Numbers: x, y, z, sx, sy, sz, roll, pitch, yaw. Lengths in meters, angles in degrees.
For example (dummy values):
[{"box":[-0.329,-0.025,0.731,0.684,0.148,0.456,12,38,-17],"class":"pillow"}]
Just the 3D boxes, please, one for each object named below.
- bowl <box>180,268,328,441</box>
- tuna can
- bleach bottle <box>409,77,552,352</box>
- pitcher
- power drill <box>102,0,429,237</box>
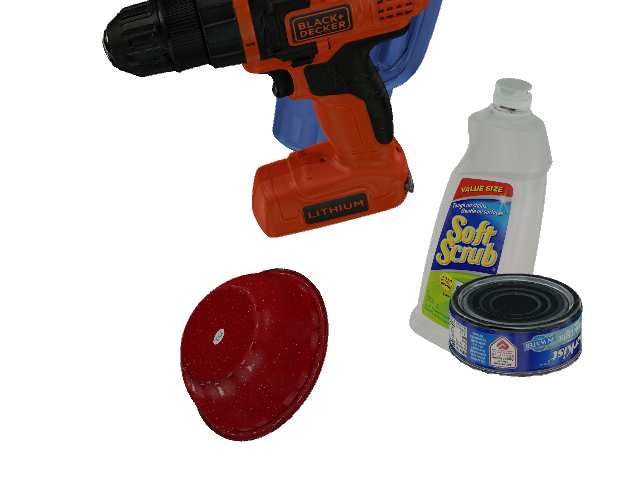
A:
[{"box":[-0.072,0.091,0.936,0.162,0.162,0.055,0,-22,43],"class":"bowl"},{"box":[0.125,0.052,0.688,0.086,0.034,0.086,-3,22,1],"class":"tuna can"},{"box":[0.141,-0.020,0.923,0.103,0.251,0.067,27,36,35],"class":"bleach bottle"},{"box":[0.033,-0.202,1.043,0.145,0.243,0.149,12,19,-1],"class":"pitcher"},{"box":[-0.020,-0.084,0.640,0.184,0.057,0.187,-13,-39,-1],"class":"power drill"}]
